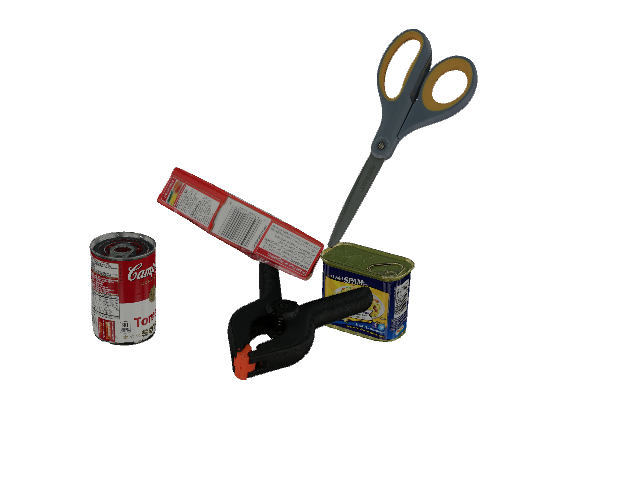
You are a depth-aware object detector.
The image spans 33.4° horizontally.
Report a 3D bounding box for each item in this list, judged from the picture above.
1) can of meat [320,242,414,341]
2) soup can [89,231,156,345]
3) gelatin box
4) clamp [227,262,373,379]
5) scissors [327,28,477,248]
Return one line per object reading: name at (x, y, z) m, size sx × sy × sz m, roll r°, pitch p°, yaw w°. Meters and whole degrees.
can of meat at (0.050, 0.058, 1.181) m, size 0.102 × 0.084 × 0.057 m, roll 15°, pitch 27°, yaw 27°
soup can at (-0.207, 0.051, 1.120) m, size 0.068 × 0.102 × 0.068 m, roll 3°, pitch 23°, yaw -1°
gelatin box at (-0.052, -0.010, 0.697) m, size 0.089 × 0.030 × 0.073 m, roll 28°, pitch 0°, yaw -39°
clamp at (-0.041, 0.067, 1.002) m, size 0.120 × 0.039 × 0.171 m, roll 20°, pitch 33°, yaw 29°
scissors at (0.073, -0.083, 0.904) m, size 0.096 × 0.202 × 0.016 m, roll 10°, pitch -11°, yaw 20°
